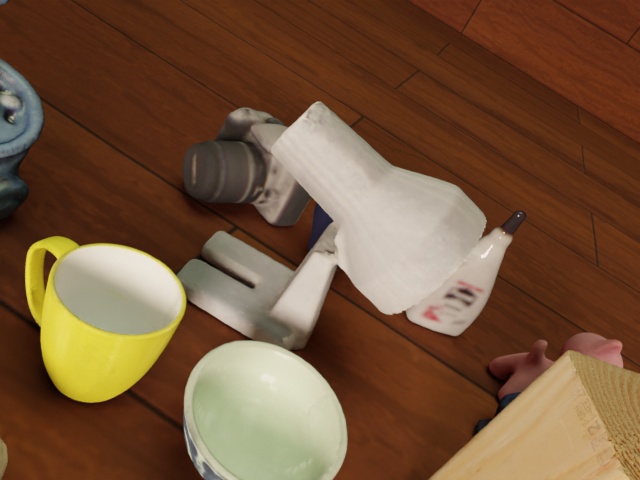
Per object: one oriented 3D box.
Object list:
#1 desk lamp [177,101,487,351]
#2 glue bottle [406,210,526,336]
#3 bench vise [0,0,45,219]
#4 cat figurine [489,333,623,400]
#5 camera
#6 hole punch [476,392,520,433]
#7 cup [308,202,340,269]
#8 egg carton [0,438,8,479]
[{"bbox_3d":[0.005,0.002,0.500,0.203,0.213,0.118,30,33,-1],"label":"desk lamp"},{"bbox_3d":[0.166,0.033,0.624,0.078,0.173,0.037,18,35,-18],"label":"glue bottle"},{"bbox_3d":[-0.306,-0.143,0.439,0.207,0.219,0.121,29,33,-3],"label":"bench vise"},{"bbox_3d":[0.268,0.136,0.621,0.128,0.117,0.067,16,36,-21],"label":"cat figurine"},{"bbox_3d":[-0.087,-0.095,0.659,0.137,0.100,0.143,-4,46,-41],"label":"camera"},{"bbox_3d":[0.224,0.185,0.545,0.109,0.091,0.101,4,41,-35],"label":"hole punch"},{"bbox_3d":[0.031,-0.004,0.637,0.092,0.095,0.117,11,38,-28],"label":"cup"},{"bbox_3d":[-0.243,0.119,0.281,0.150,0.069,0.107,20,35,-16],"label":"egg carton"}]
